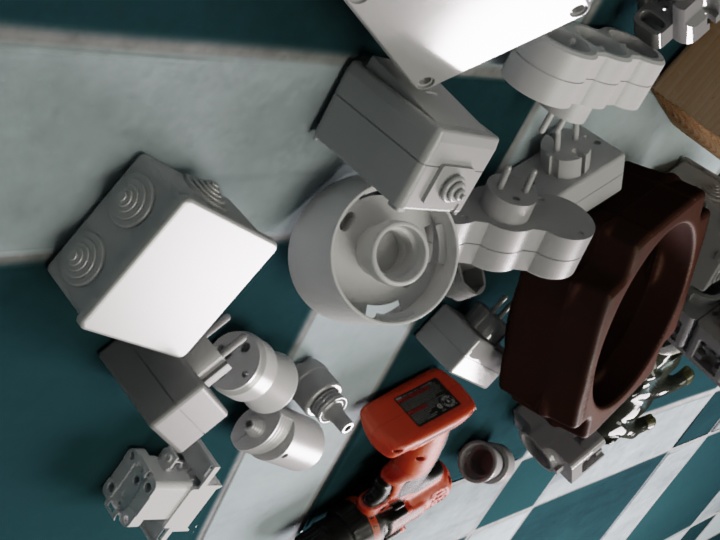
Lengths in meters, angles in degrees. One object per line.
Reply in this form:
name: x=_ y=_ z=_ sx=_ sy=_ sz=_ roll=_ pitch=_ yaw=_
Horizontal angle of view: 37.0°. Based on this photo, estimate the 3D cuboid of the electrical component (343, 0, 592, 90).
electrical component: x=0.051 y=-0.157 z=0.548 sx=0.109 sy=0.056 sz=0.109 roll=-23 pitch=154 yaw=16

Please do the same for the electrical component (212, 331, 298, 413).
electrical component: x=-0.073 y=0.069 z=0.724 sx=0.045 sy=0.045 sz=0.055 roll=-45 pitch=149 yaw=1

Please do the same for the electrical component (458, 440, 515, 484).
electrical component: x=0.134 y=0.203 z=1.131 sx=0.045 sy=0.045 sz=0.055 roll=-51 pitch=149 yaw=11

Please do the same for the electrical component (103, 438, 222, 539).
electrical component: x=-0.140 y=0.152 z=0.751 sx=0.064 sy=0.042 sz=0.081 roll=16 pitch=115 yaw=-52

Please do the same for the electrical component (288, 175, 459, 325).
electrical component: x=0.010 y=-0.011 z=0.682 sx=0.099 sy=0.064 sz=0.099 roll=-3 pitch=96 yaw=-26

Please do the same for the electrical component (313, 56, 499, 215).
electrical component: x=0.032 y=-0.076 z=0.621 sx=0.062 sy=0.096 sz=0.061 roll=0 pitch=126 yaw=-50

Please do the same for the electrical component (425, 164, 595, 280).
electrical component: x=0.099 y=-0.042 z=0.742 sx=0.138 sy=0.052 sz=0.073 roll=7 pitch=129 yaw=-16

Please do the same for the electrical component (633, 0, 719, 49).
electrical component: x=0.222 y=-0.197 z=0.735 sx=0.078 sy=0.058 sz=0.057 roll=-42 pitch=152 yaw=-5

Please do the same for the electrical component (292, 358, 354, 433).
electrical component: x=-0.027 y=0.096 z=0.794 sx=0.035 sy=0.061 sz=0.035 roll=-30 pitch=147 yaw=-22

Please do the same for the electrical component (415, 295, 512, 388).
electrical component: x=0.101 y=0.051 z=0.906 sx=0.075 sy=0.047 sz=0.083 roll=-48 pitch=149 yaw=7

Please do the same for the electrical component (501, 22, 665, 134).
electrical component: x=0.146 y=-0.125 z=0.738 sx=0.138 sy=0.052 sz=0.073 roll=-8 pitch=134 yaw=-45

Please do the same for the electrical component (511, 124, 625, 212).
electrical component: x=0.154 y=-0.080 z=0.808 sx=0.083 sy=0.047 sz=0.075 roll=-31 pitch=141 yaw=-21

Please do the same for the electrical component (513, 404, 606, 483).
electrical component: x=0.208 y=0.175 z=1.140 sx=0.056 sy=0.089 sz=0.050 roll=-36 pitch=149 yaw=-12

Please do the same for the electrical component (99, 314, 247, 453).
electrical component: x=-0.104 y=0.057 z=0.653 sx=0.077 sy=0.065 sz=0.047 roll=-39 pitch=149 yaw=-9

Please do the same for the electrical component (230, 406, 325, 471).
electrical component: x=-0.063 y=0.122 z=0.802 sx=0.043 sy=0.043 sz=0.081 roll=-46 pitch=149 yaw=4

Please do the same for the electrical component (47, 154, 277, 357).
electrical component: x=-0.108 y=-0.007 z=0.587 sx=0.099 sy=0.048 sz=0.100 roll=-49 pitch=149 yaw=8

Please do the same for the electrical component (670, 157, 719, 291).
electrical component: x=0.306 y=-0.041 z=0.986 sx=0.048 sy=0.100 sz=0.099 roll=-31 pitch=149 yaw=-45

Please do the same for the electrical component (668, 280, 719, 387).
electrical component: x=0.331 y=0.025 z=1.042 sx=0.089 sy=0.150 sz=0.061 roll=-30 pitch=148 yaw=-22
